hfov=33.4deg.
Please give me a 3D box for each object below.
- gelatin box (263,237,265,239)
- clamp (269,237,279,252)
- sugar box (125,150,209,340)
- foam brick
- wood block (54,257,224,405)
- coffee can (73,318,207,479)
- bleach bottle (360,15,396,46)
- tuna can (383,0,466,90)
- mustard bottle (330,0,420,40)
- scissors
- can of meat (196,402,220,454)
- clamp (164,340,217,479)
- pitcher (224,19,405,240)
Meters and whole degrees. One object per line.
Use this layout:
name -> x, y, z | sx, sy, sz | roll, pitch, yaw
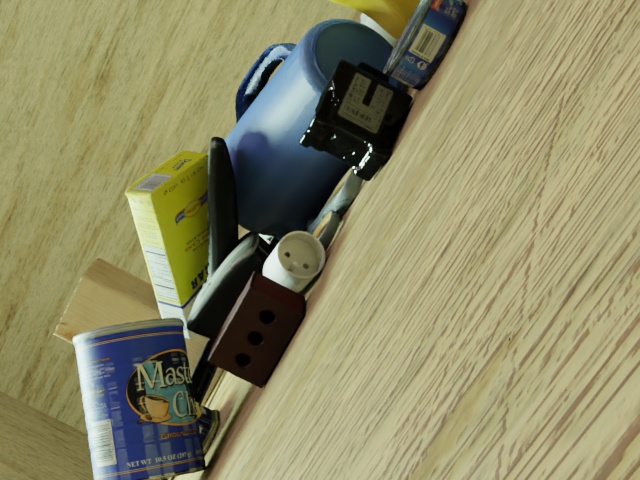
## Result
gelatin box -> -0.052, -0.038, 1.440 | 0.073, 0.030, 0.089 | -53, 2, -22
clamp -> -0.082, 0.075, 1.221 | 0.172, 0.039, 0.120 | -59, 1, 46
sugar box -> -0.138, 0.006, 1.113 | 0.093, 0.048, 0.176 | -42, -51, -41
foam brick -> -0.053, 0.076, 0.905 | 0.078, 0.053, 0.051 | -61, 6, 14
wood block -> -0.216, 0.116, 1.348 | 0.091, 0.206, 0.090 | -61, 6, 12
coffee can -> -0.165, 0.150, 0.980 | 0.103, 0.102, 0.140 | 138, 123, -73
bleach bottle -> 0.050, -0.184, 1.159 | 0.251, 0.068, 0.102 | -60, 6, 40
tuna can -> 0.089, -0.171, 0.904 | 0.086, 0.033, 0.086 | -61, 6, 10
mustard bottle -> 0.035, -0.257, 0.978 | 0.096, 0.191, 0.058 | -64, 6, -22
scissors -> -0.007, 0.001, 1.021 | 0.202, 0.016, 0.096 | -54, 10, 53
can of meat -> -0.153, 0.187, 1.096 | 0.057, 0.084, 0.102 | -61, 6, -2
clamp -> -0.169, 0.231, 1.250 | 0.210, 0.036, 0.164 | -63, 6, 15
pitcher -> -0.017, -0.120, 1.077 | 0.243, 0.149, 0.145 | -48, 12, 54
